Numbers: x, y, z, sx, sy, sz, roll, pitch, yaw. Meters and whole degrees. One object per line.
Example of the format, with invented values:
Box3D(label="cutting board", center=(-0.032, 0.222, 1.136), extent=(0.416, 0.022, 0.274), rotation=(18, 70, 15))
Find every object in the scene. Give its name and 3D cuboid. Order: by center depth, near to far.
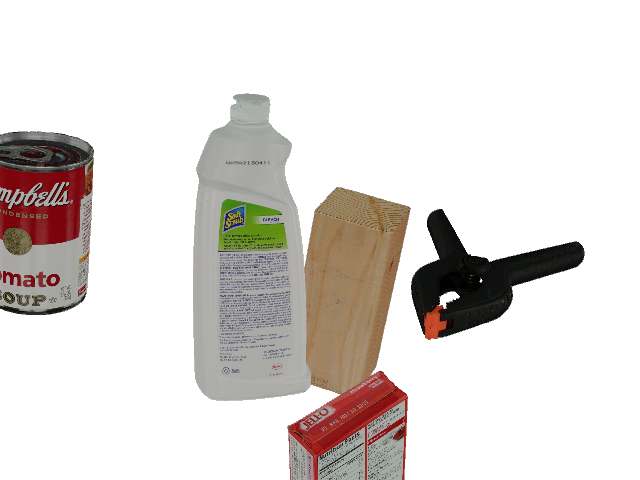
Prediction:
Box3D(label="gelatin box", center=(0.017, 0.132, 0.654), extent=(0.073, 0.089, 0.030), rotation=(-28, 45, -28))
Box3D(label="soup can", center=(-0.183, -0.012, 0.687), extent=(0.068, 0.102, 0.068), rotation=(6, 23, -3))
Box3D(label="bleach bottle", center=(-0.054, 0.005, 0.881), extent=(0.102, 0.251, 0.068), rotation=(-3, 20, -19))
Box3D(label="clamp", center=(0.139, 0.030, 1.024), extent=(0.165, 0.036, 0.209), rotation=(18, 33, 30))
Box3D(label="wood block", center=(0.030, 0.058, 1.196), extent=(0.090, 0.206, 0.090), rotation=(16, 24, 13))
